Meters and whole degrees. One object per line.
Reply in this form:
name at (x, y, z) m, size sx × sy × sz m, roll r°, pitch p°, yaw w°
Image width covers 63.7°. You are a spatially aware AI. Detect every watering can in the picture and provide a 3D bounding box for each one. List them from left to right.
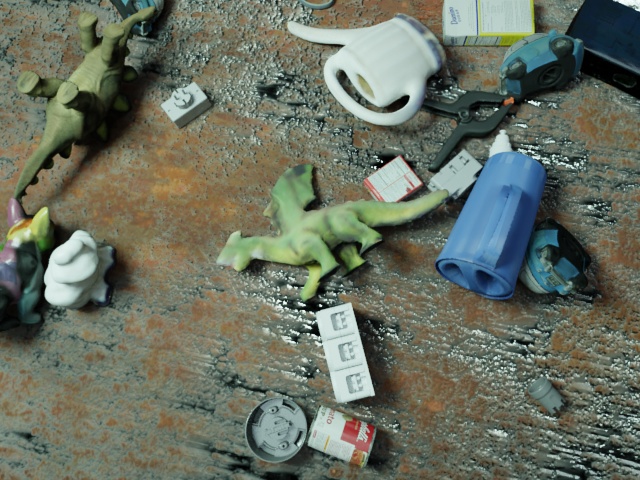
watering can at (0.098, -0.372, 1.019) m, size 0.225 × 0.102 × 0.353 m, roll -33°, pitch 67°, yaw -6°

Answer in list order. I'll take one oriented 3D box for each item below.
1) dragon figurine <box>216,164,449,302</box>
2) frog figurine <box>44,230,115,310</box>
dragon figurine at (0.003, -0.047, 0.939) m, size 0.412 × 0.120 × 0.246 m, roll -34°, pitch 68°, yaw -7°
frog figurine at (-0.436, 0.049, 0.901) m, size 0.123 × 0.157 × 0.139 m, roll 19°, pitch 78°, yaw 9°
